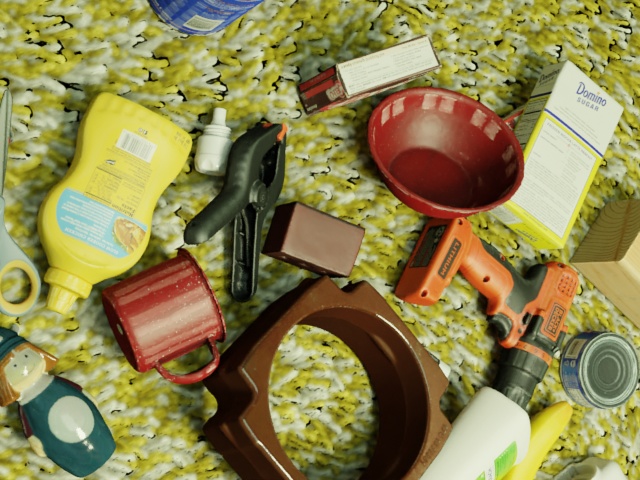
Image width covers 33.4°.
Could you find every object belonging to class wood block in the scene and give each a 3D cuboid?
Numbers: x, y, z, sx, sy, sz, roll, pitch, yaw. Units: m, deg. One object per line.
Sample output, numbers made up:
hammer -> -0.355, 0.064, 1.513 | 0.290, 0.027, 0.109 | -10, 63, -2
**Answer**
wood block -> 0.391, 0.054, 1.180 | 0.206, 0.090, 0.090 | 42, 72, -17

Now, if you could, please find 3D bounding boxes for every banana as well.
banana -> 0.214, 0.259, 1.107 | 0.069, 0.037, 0.198 | 13, 75, -2

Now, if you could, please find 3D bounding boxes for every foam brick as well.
foam brick -> -0.007, 0.001, 1.019 | 0.078, 0.053, 0.051 | 21, 78, -21

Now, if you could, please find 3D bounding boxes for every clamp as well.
clamp -> -0.072, -0.040, 0.972 | 0.039, 0.120, 0.171 | 5, 71, 20

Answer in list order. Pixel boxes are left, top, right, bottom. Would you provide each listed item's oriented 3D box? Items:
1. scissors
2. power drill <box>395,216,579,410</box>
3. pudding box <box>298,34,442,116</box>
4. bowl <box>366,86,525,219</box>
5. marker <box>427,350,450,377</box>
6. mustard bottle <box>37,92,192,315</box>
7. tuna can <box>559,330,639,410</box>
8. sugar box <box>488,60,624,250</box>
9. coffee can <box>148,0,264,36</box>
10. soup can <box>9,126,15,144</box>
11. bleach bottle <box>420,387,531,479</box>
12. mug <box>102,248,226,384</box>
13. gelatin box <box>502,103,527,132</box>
scissors -> -0.258, -0.017, 0.891 | 0.096, 0.016, 0.202 | 21, 98, -33
power drill -> 0.169, 0.073, 1.095 | 0.187, 0.057, 0.184 | 34, 70, -22
pudding box -> 0.046, -0.159, 1.033 | 0.113, 0.090, 0.039 | -24, 96, -25
bowl -> 0.117, -0.076, 1.057 | 0.162, 0.055, 0.162 | 8, 52, -11
marker -> 0.082, 0.102, 1.073 | 0.121, 0.020, 0.020 | 38, 72, -18
mustard bottle -> -0.191, -0.025, 0.932 | 0.096, 0.058, 0.191 | 27, 76, -21
tuna can -> 0.306, 0.142, 1.166 | 0.086, 0.034, 0.086 | 2, 86, -25
sugar box -> 0.243, -0.088, 1.111 | 0.093, 0.048, 0.176 | 35, 70, -23
coffee can -> -0.089, -0.247, 0.947 | 0.102, 0.140, 0.103 | 2, 86, -25
soup can -> -0.313, -0.084, 0.874 | 0.102, 0.069, 0.068 | -35, 102, -22
bleach bottle -> 0.103, 0.257, 1.016 | 0.068, 0.102, 0.250 | 33, 61, 27
mug -> -0.133, 0.074, 0.931 | 0.081, 0.093, 0.117 | -25, 69, -20
gelatin box -> 0.217, -0.101, 1.141 | 0.089, 0.030, 0.073 | -31, 101, -24
